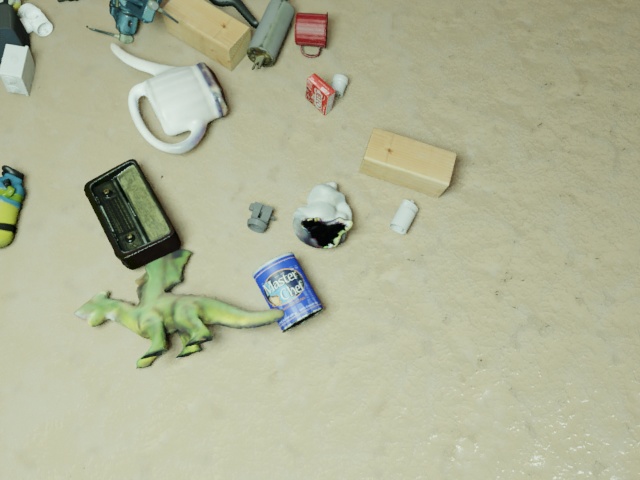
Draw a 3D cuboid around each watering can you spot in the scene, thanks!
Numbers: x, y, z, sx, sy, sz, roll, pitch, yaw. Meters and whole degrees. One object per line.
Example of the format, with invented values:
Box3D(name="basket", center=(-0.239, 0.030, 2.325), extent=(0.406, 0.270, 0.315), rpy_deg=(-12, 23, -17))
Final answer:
Box3D(name="watering can", center=(-0.360, -0.369, 1.245), extent=(0.225, 0.102, 0.351), rpy_deg=(-24, 75, -14))

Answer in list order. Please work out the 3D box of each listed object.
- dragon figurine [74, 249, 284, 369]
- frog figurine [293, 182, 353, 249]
Box3D(name="dragon figurine", center=(-0.299, 0.122, 1.079), extent=(0.411, 0.120, 0.247), rpy_deg=(-16, 65, -7))
Box3D(name="frog figurine", center=(0.004, -0.060, 1.188), extent=(0.137, 0.120, 0.163), rpy_deg=(-12, 37, 0))
